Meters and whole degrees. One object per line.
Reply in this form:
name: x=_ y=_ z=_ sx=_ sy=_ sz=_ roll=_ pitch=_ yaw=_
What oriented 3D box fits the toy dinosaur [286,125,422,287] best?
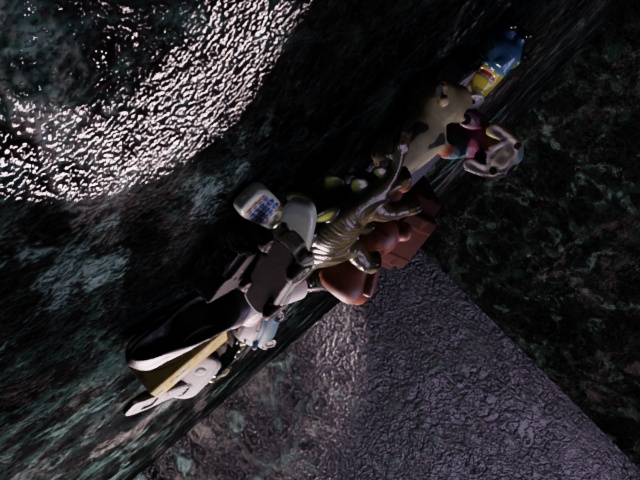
toy dinosaur: x=0.016 y=-0.009 z=0.908 sx=0.198 sy=0.105 sz=0.471 roll=5 pitch=137 yaw=-27

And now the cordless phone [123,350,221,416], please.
cordless phone: x=-0.302 y=0.278 z=1.079 sx=0.146 sy=0.089 sz=0.184 roll=-48 pitch=164 yaw=24

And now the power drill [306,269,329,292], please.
power drill: x=0.009 y=0.077 z=1.226 sx=0.232 sy=0.086 sz=0.207 roll=-10 pitch=-172 yaw=5

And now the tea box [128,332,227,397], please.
tea box: x=-0.256 y=0.204 z=0.988 sx=0.169 sy=0.068 sz=0.098 roll=-40 pitch=170 yaw=-21

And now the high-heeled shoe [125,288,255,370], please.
high-heeled shoe: x=-0.187 y=0.121 z=0.848 sx=0.249 sy=0.086 sz=0.145 roll=-33 pitch=175 yaw=-5

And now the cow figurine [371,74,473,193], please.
cow figurine: x=0.169 y=-0.187 z=0.901 sx=0.195 sy=0.086 sz=0.127 roll=-40 pitch=129 yaw=9

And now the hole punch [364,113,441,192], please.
hole punch: x=0.145 y=-0.171 z=1.003 sx=0.142 sy=0.092 sz=0.115 roll=-41 pitch=132 yaw=9

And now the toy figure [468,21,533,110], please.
toy figure: x=0.322 y=-0.328 z=1.023 sx=0.180 sy=0.082 sz=0.089 roll=-53 pitch=164 yaw=31

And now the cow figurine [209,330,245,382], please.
cow figurine: x=-0.224 y=0.256 z=1.237 sx=0.167 sy=0.098 sz=0.068 roll=-28 pitch=155 yaw=-54

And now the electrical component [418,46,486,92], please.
electrical component: x=0.226 y=-0.282 z=0.936 sx=0.119 sy=0.048 sz=0.074 roll=-38 pitch=168 yaw=-36

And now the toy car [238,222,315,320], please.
toy car: x=-0.063 y=0.049 z=0.770 sx=0.056 sy=0.073 sz=0.201 roll=-32 pitch=164 yaw=-38

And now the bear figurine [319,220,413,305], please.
bear figurine: x=0.086 y=0.025 z=1.046 sx=0.196 sy=0.120 sz=0.132 roll=-56 pitch=173 yaw=2

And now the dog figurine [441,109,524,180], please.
dog figurine: x=0.331 y=-0.217 z=1.134 sx=0.108 sy=0.192 sz=0.219 roll=-65 pitch=174 yaw=24

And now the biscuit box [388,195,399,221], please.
biscuit box: x=0.087 y=-0.039 z=1.161 sx=0.063 sy=0.059 sz=0.203 roll=-39 pitch=-170 yaw=-28

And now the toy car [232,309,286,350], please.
toy car: x=-0.151 y=0.184 z=1.224 sx=0.103 sy=0.109 sz=0.161 roll=-11 pitch=142 yaw=-36

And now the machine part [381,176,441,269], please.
machine part: x=0.166 y=-0.055 z=1.212 sx=0.201 sy=0.087 sz=0.202 roll=-55 pitch=-151 yaw=28

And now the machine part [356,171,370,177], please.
machine part: x=0.090 y=-0.110 z=1.131 sx=0.084 sy=0.039 sz=0.139 roll=-38 pitch=171 yaw=1

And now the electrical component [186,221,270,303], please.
electrical component: x=-0.133 y=0.035 z=0.813 sx=0.134 sy=0.058 sz=0.115 roll=-50 pitch=166 yaw=29
